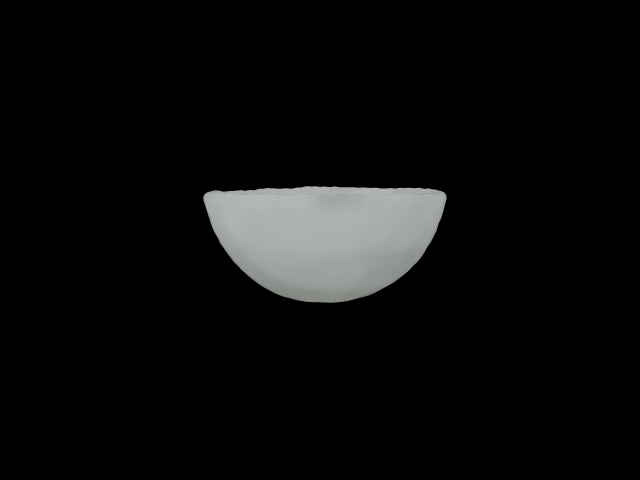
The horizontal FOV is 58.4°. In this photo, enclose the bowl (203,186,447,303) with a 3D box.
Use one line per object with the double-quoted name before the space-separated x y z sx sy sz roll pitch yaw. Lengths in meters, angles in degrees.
"bowl" 0.004 0.001 0.400 0.167 0.075 0.167 0 7 0
